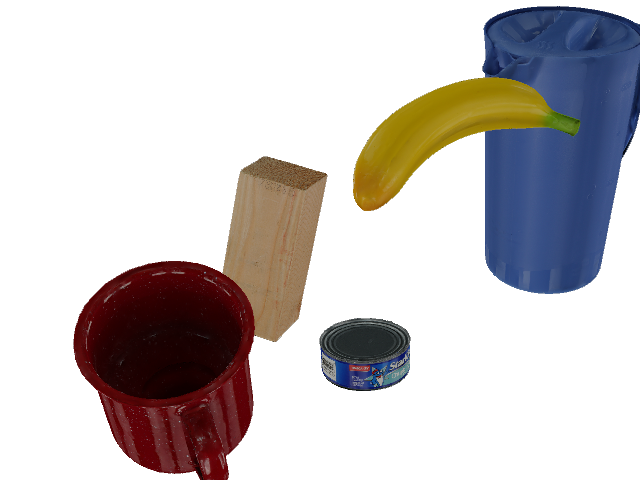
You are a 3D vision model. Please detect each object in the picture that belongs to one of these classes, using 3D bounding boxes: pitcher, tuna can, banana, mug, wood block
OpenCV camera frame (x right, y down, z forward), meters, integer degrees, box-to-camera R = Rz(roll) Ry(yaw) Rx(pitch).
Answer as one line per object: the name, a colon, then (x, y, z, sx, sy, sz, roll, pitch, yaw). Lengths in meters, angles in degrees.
pitcher: (0.216, -0.082, 0.959, 0.149, 0.243, 0.145, 3, 31, 9)
tuna can: (0.042, 0.108, 1.010, 0.086, 0.034, 0.086, -3, 23, 1)
banana: (0.086, -0.073, 0.709, 0.197, 0.037, 0.070, -22, 43, -30)
mug: (-0.074, 0.080, 0.567, 0.093, 0.117, 0.081, -21, -39, -16)
wood block: (-0.064, 0.009, 1.359, 0.090, 0.206, 0.090, 17, 22, 13)
